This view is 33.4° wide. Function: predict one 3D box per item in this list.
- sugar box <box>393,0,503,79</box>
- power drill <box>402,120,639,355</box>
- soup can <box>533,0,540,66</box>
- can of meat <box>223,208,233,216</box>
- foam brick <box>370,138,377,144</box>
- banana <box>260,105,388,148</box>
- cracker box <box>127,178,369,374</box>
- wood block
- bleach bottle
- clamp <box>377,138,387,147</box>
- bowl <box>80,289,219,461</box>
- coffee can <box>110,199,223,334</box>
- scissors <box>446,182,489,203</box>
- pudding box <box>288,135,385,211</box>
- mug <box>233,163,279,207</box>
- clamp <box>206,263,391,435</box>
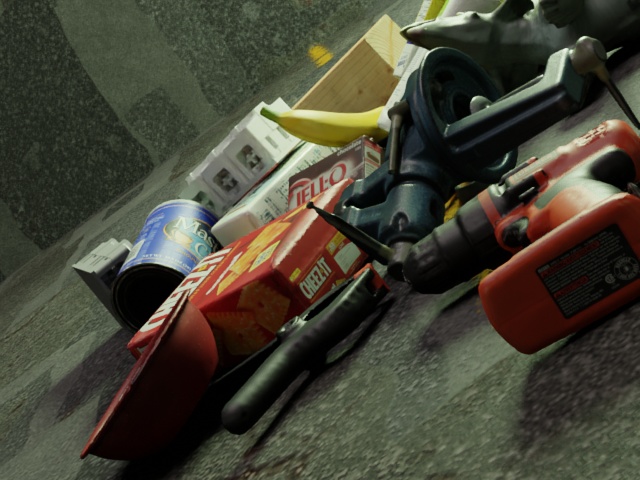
[{"bbox_3d":[0.160,-0.249,1.209,0.048,0.093,0.176,-136,67,-75],"label":"sugar box"},{"bbox_3d":[0.131,0.001,0.664,0.184,0.057,0.187,-34,13,14],"label":"power drill"},{"bbox_3d":[0.241,-0.228,1.147,0.102,0.068,0.068,-30,15,28],"label":"soup can"},{"bbox_3d":[-0.083,-0.018,1.290,0.102,0.057,0.084,-33,12,17],"label":"can of meat"},{"bbox_3d":[0.037,-0.064,1.148,0.053,0.051,0.078,-24,18,42],"label":"foam brick"},{"bbox_3d":[0.030,-0.131,1.192,0.197,0.070,0.037,-3,-44,-41],"label":"banana"},{"bbox_3d":[-0.059,0.042,0.985,0.214,0.072,0.164,-27,16,39],"label":"cracker box"},{"bbox_3d":[0.037,-0.181,1.384,0.206,0.090,0.090,-41,9,38],"label":"wood block"},{"bbox_3d":[0.145,-0.220,1.136,0.251,0.068,0.102,-63,7,7],"label":"bleach bottle"},{"bbox_3d":[0.157,-0.190,1.299,0.210,0.036,0.164,-33,14,33],"label":"clamp"},{"bbox_3d":[-0.130,0.122,0.873,0.162,0.055,0.162,-56,7,10],"label":"bowl"},{"bbox_3d":[-0.165,0.032,1.192,0.103,0.102,0.140,-31,22,24],"label":"coffee can"},{"bbox_3d":[0.131,-0.070,1.004,0.096,0.016,0.201,-33,14,17],"label":"scissors"},{"bbox_3d":[0.016,-0.039,1.061,0.114,0.039,0.090,-25,52,37],"label":"pudding box"},{"bbox_3d":[-0.089,-0.060,1.394,0.117,0.081,0.093,-44,14,-27],"label":"mug"},{"bbox_3d":[-0.017,0.084,0.807,0.171,0.039,0.120,-41,14,1],"label":"clamp"}]
